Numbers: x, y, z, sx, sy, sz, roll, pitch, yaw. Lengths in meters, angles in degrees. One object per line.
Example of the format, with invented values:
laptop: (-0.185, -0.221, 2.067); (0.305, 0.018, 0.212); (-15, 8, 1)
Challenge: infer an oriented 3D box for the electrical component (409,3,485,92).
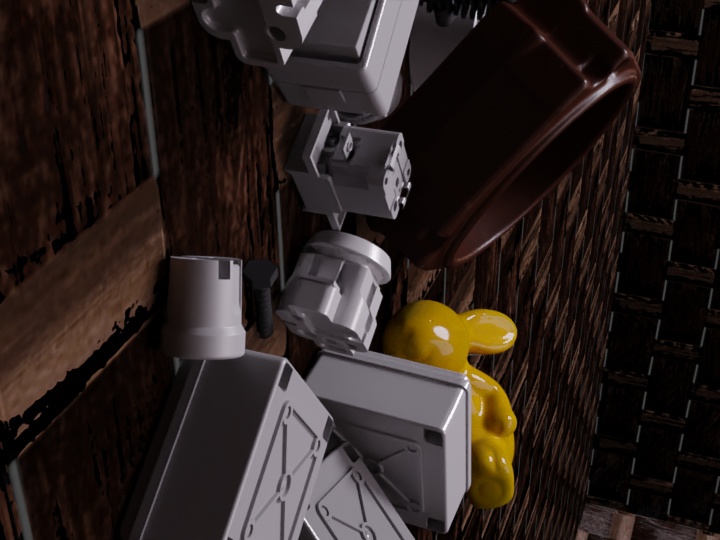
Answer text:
electrical component: (0.084, -0.185, 0.846); (0.108, 0.060, 0.108); (10, 90, -72)

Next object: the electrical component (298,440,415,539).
electrical component: (-0.015, 0.175, 0.662); (0.108, 0.056, 0.109); (56, 21, 3)

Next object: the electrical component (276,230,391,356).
electrical component: (-0.014, 0.012, 0.663); (0.078, 0.058, 0.057); (62, 45, -63)

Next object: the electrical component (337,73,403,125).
electrical component: (-0.001, -0.110, 0.655); (0.062, 0.043, 0.043); (-33, 131, -65)

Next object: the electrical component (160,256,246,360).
electrical component: (-0.074, 0.017, 0.512); (0.040, 0.040, 0.046); (-7, 101, -71)

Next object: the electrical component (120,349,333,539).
electrical component: (-0.064, 0.106, 0.562); (0.108, 0.056, 0.108); (63, 40, -62)

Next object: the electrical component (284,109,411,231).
electrical component: (-0.005, -0.060, 0.641); (0.081, 0.064, 0.042); (67, 36, -59)

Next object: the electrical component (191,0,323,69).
electrical component: (-0.043, -0.140, 0.491); (0.078, 0.058, 0.057); (73, 35, -55)

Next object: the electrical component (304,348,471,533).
electrical component: (0.018, 0.115, 0.735); (0.056, 0.109, 0.108); (-57, 152, -44)

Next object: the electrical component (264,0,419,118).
electrical component: (-0.009, -0.141, 0.585); (0.061, 0.062, 0.096); (53, 50, -67)
